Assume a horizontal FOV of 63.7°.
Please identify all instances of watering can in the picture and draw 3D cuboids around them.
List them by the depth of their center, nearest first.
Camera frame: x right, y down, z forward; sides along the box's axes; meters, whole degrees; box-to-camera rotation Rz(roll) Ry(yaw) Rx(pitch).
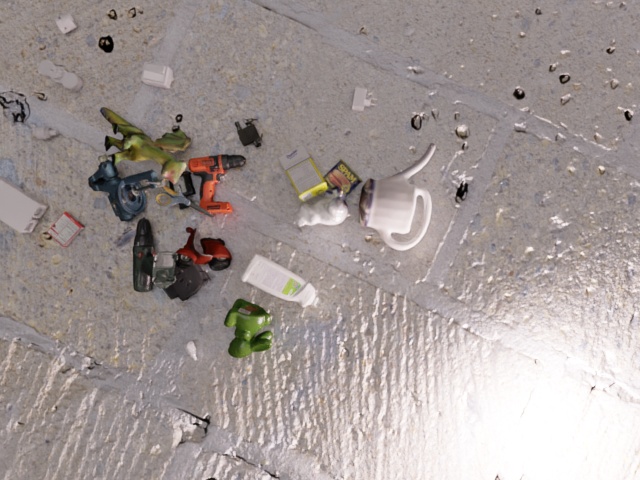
[{"bbox_3d":[0.241,-0.146,1.611,0.224,0.348,0.104,10,-3,2],"label":"watering can"}]

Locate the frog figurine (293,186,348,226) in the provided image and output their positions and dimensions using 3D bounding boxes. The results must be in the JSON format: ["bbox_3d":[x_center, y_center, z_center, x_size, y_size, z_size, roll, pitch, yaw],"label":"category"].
[{"bbox_3d":[0.005,-0.080,1.589,0.161,0.121,0.138,-42,27,-20],"label":"frog figurine"}]

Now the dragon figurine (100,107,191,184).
[{"bbox_3d":[-0.528,-0.311,1.602,0.243,0.119,0.418,-3,43,-33],"label":"dragon figurine"}]
